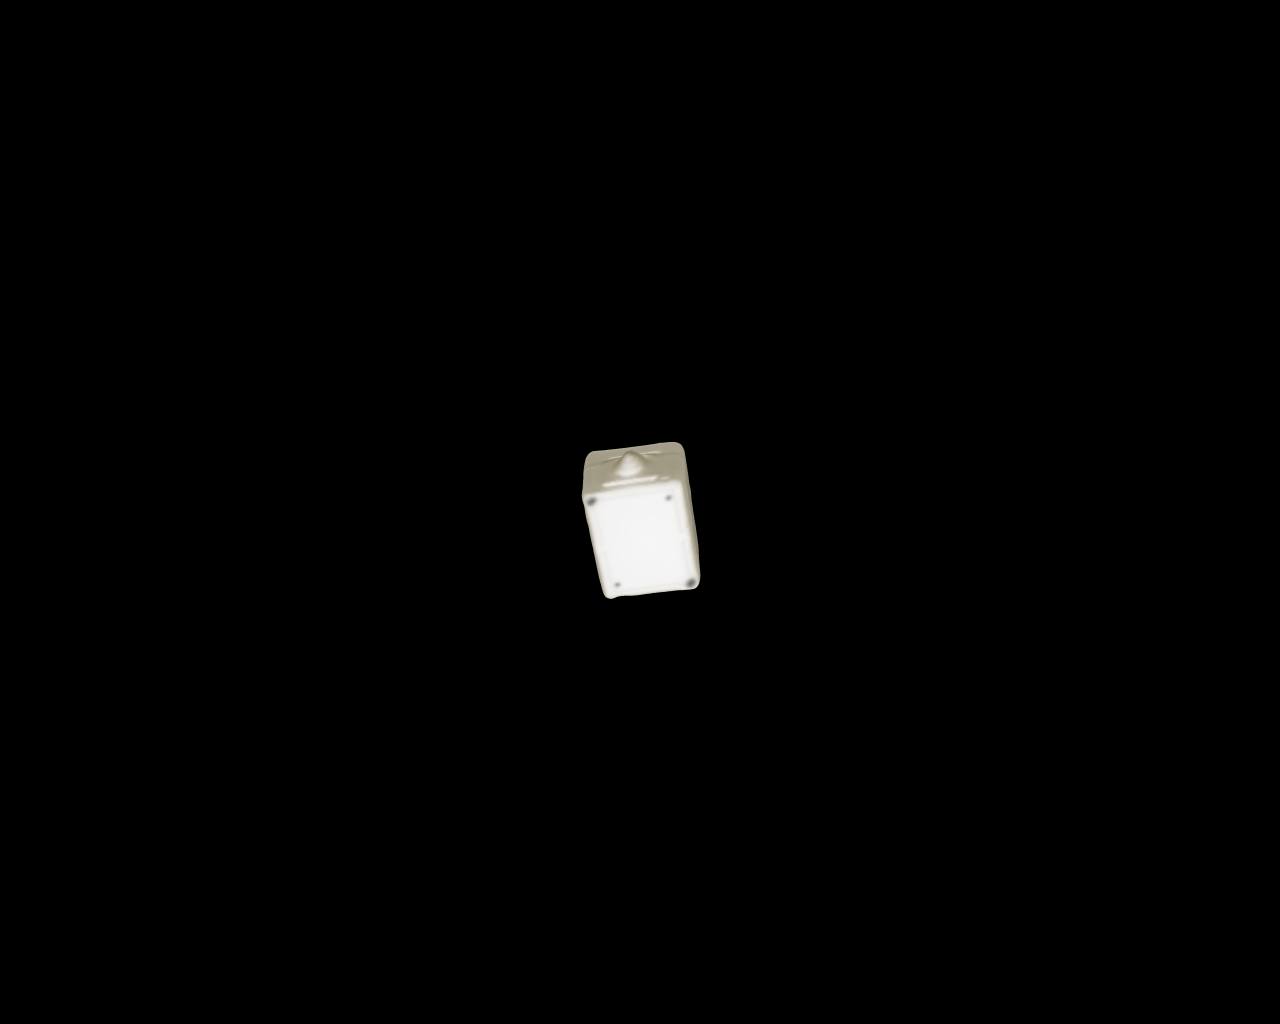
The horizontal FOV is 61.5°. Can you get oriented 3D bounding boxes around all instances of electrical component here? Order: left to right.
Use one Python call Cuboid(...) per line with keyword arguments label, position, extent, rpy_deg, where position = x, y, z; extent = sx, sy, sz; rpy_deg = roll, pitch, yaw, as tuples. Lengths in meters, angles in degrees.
Cuboid(label="electrical component", position=(0.001, -0.003, 0.650), extent=(0.062, 0.096, 0.061), rpy_deg=(-7, 32, 5))
